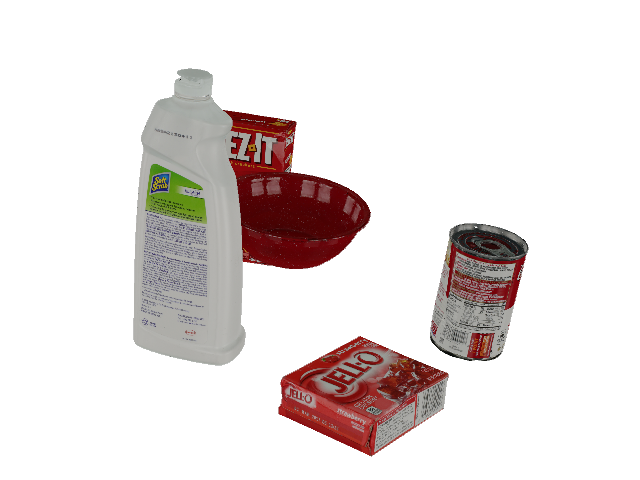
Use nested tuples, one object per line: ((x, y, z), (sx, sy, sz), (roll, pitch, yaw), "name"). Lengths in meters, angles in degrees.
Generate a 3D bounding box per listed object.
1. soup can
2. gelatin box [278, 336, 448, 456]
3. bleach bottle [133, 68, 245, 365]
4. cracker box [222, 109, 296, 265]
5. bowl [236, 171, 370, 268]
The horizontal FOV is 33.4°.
((0.136, 0.045, 0.924), (0.068, 0.102, 0.068), (7, 24, -3), "soup can")
((0.028, 0.097, 0.685), (0.073, 0.030, 0.089), (20, 25, 33), "gelatin box")
((-0.108, -0.021, 0.921), (0.102, 0.251, 0.068), (11, 23, 11), "bleach bottle")
((-0.132, -0.079, 1.582), (0.164, 0.214, 0.072), (9, 20, 7), "cracker box")
((-0.031, -0.016, 1.116), (0.162, 0.055, 0.162), (7, 27, -4), "bowl")
